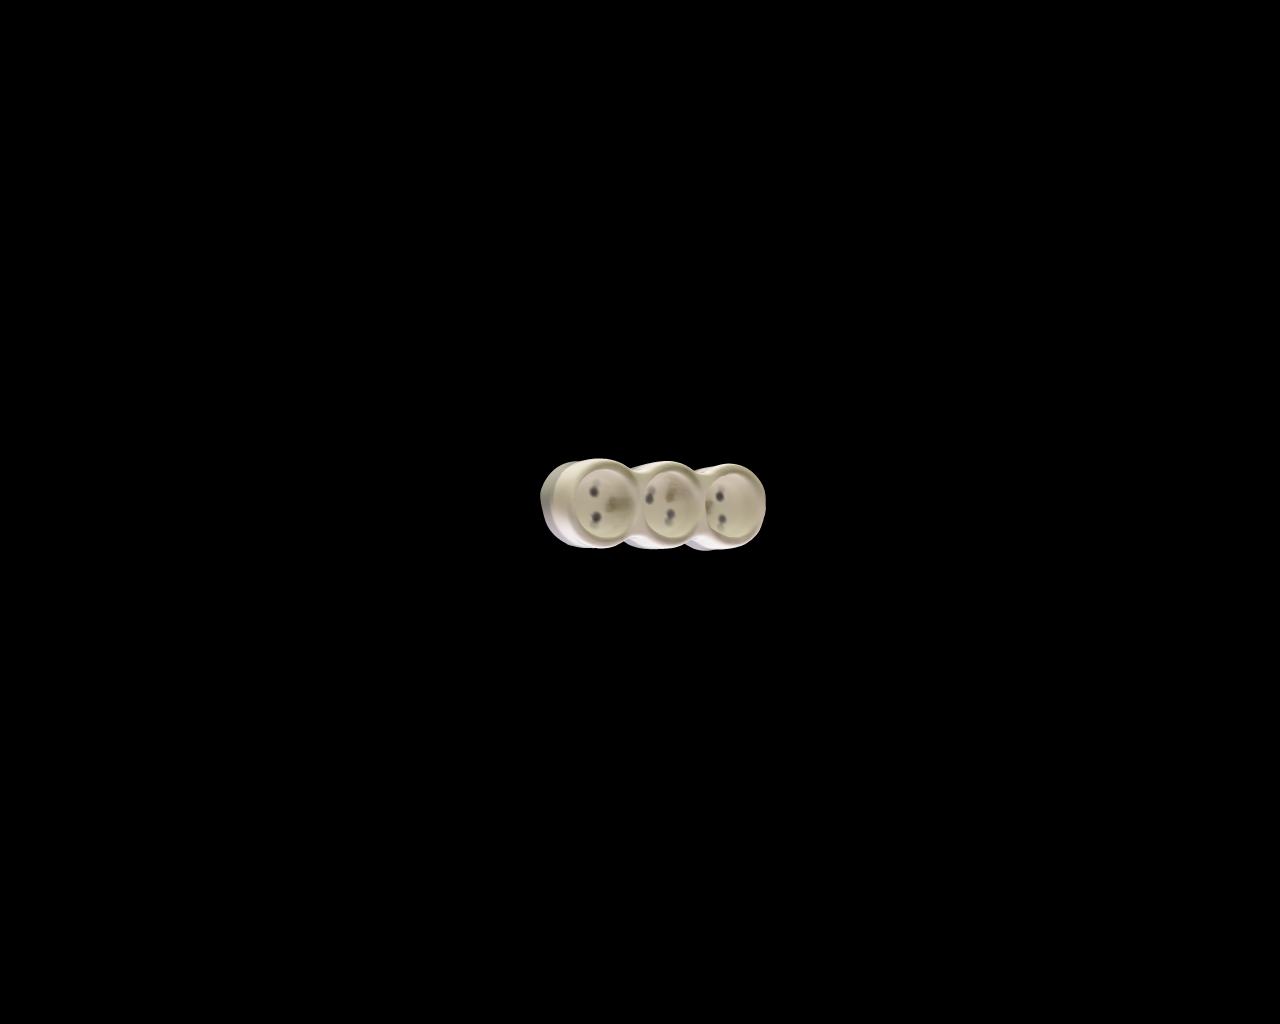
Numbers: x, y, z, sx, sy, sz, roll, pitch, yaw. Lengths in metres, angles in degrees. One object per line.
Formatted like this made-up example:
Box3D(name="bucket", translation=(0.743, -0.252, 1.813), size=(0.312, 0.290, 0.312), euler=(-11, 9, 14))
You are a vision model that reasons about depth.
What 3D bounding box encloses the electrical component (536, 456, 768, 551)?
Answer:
Box3D(name="electrical component", translation=(0.001, -0.003, 0.650), size=(0.138, 0.052, 0.073), euler=(2, -3, -31))
